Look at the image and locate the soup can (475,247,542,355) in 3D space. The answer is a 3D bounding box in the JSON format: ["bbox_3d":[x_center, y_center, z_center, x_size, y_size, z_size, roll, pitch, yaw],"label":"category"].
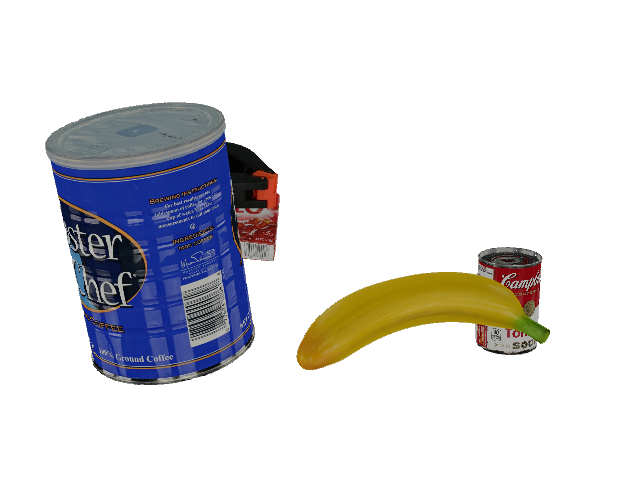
[{"bbox_3d":[0.203,0.065,1.159,0.068,0.102,0.068,0,16,0],"label":"soup can"}]

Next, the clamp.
[{"bbox_3d":[-0.118,-0.057,0.846,0.172,0.039,0.120,21,43,29],"label":"clamp"}]

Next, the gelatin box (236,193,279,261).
[{"bbox_3d":[-0.088,-0.018,1.094,0.089,0.073,0.030,5,-43,-3],"label":"gelatin box"}]

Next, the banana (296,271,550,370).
[{"bbox_3d":[0.067,0.053,0.764,0.197,0.037,0.070,-6,32,-21],"label":"banana"}]

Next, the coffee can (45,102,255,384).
[{"bbox_3d":[-0.098,0.000,0.635,0.103,0.140,0.103,-6,23,2],"label":"coffee can"}]
